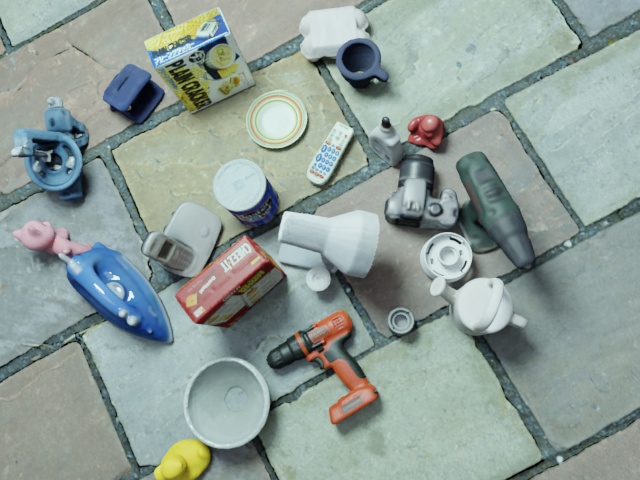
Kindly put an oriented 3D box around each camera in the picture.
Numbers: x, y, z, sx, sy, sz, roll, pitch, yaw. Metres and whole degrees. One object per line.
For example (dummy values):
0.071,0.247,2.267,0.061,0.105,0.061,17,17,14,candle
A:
0.203,-0.097,1.124,0.143,0.101,0.137,7,80,7,camera

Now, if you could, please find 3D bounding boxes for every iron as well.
-0.401,0.112,1.127,0.258,0.141,0.119,40,86,11,iron

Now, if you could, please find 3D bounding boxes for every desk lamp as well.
0.010,0.004,1.068,0.203,0.213,0.118,10,80,8,desk lamp

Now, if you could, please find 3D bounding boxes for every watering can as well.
0.285,0.118,1.028,0.172,0.194,0.101,0,79,6,watering can

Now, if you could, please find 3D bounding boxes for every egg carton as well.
0.031,-0.439,1.222,0.150,0.069,0.107,-6,79,5,egg carton

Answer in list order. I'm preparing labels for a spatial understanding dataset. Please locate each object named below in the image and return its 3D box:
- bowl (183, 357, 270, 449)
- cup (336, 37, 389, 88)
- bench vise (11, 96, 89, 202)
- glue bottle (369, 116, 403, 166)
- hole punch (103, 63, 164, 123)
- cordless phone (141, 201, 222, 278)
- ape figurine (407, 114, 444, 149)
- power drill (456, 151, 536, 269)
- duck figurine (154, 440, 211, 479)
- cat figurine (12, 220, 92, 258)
-0.171,0.310,1.100,0.167,0.075,0.167,-1,79,6,bowl
0.093,-0.350,1.186,0.117,0.095,0.092,35,85,11,cup
-0.561,-0.197,1.161,0.121,0.220,0.207,-24,78,1,bench vise
0.129,-0.201,1.114,0.037,0.173,0.078,-43,78,-3,glue bottle
-0.412,-0.322,1.235,0.101,0.091,0.109,33,84,11,hole punch
-0.273,-0.010,1.114,0.094,0.185,0.148,20,82,10,cordless phone
0.218,-0.224,1.151,0.076,0.092,0.078,-32,78,0,ape figurine
0.312,-0.040,1.047,0.075,0.208,0.229,-23,78,2,power drill
-0.263,0.423,1.082,0.104,0.086,0.077,-25,78,1,duck figurine
-0.554,0.003,1.175,0.127,0.118,0.067,29,84,10,cat figurine
